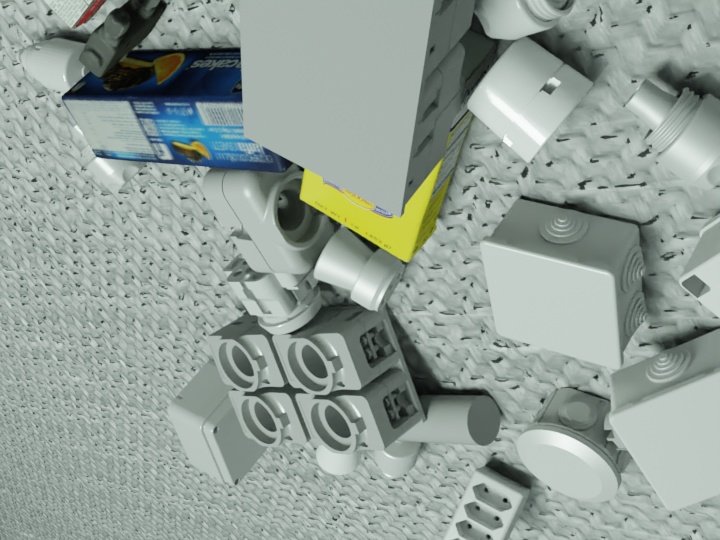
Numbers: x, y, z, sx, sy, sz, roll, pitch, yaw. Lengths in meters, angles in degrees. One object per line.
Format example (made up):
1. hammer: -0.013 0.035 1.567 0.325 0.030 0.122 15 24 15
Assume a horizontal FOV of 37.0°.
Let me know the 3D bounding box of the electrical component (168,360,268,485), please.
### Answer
1. electrical component: -0.140 0.158 1.105 0.057 0.078 0.113 22 145 28

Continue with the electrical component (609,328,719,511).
1. electrical component: 0.214 0.093 0.679 0.100 0.048 0.099 -27 114 21

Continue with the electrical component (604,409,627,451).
1. electrical component: 0.200 0.110 0.754 0.040 0.040 0.046 47 152 -14

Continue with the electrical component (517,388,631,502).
1. electrical component: 0.163 0.131 0.805 0.080 0.051 0.080 25 146 19

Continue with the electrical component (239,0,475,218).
1. electrical component: -0.001 -0.126 0.546 0.105 0.060 0.186 29 148 15

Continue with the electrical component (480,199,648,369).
1. electrical component: 0.131 0.007 0.682 0.100 0.048 0.099 16 142 30

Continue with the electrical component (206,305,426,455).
1. electrical component: -0.045 0.093 0.918 0.186 0.060 0.105 -5 110 48

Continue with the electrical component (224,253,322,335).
1. electrical component: -0.066 0.015 0.874 0.078 0.058 0.057 -1 128 44

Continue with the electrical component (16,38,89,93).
1. electrical component: -0.236 -0.160 0.834 0.078 0.040 0.040 17 142 30

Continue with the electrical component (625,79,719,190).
1. electrical component: 0.167 -0.073 0.553 0.062 0.043 0.043 37 148 3

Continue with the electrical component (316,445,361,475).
1. electrical component: -0.018 0.160 1.025 0.044 0.044 0.065 27 141 16

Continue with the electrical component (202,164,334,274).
1. electrical component: -0.064 -0.044 0.800 0.059 0.053 0.095 2 134 42

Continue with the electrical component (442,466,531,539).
1. electrical component: 0.114 0.220 0.951 0.047 0.083 0.076 25 -176 19

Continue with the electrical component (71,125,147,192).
1. electrical component: -0.208 -0.098 0.882 0.062 0.043 0.043 46 147 -12

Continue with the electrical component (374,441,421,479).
1. electrical component: 0.033 0.169 0.987 0.040 0.040 0.078 28 146 15

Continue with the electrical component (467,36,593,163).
1. electrical component: 0.092 -0.095 0.589 0.047 0.055 0.055 39 148 4

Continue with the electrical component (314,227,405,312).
1. electrical component: 0.000 0.000 0.803 0.055 0.045 0.045 30 147 10

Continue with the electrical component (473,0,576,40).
1. electrical component: 0.090 -0.142 0.541 0.062 0.043 0.043 -7 127 46

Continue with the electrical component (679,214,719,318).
1. electrical component: 0.245 0.002 0.558 0.109 0.056 0.108 39 147 -3
